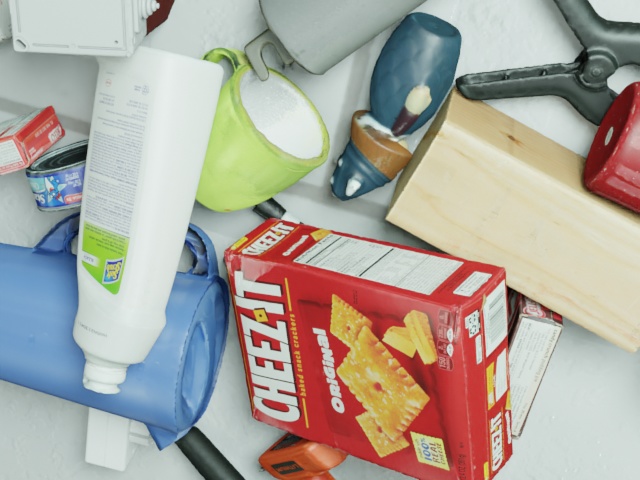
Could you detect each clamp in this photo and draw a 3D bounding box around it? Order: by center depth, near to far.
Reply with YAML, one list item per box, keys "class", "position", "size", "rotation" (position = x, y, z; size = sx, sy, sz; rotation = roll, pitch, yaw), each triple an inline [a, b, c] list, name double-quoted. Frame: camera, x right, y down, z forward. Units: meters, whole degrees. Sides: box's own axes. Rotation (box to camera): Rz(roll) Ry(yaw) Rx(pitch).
- class: "clamp"
  position: [0.193, -0.135, 0.754]
  size: [0.171, 0.039, 0.120]
  rotation: [15, 126, -1]
- class: "clamp"
  position: [-0.048, 0.269, 0.952]
  size: [0.210, 0.036, 0.164]
  rotation: [21, 128, 38]

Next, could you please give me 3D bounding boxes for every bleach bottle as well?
- class: "bleach bottle"
  position: [-0.140, -0.014, 0.783]
  size: [0.103, 0.067, 0.251]
  rotation: [19, 99, 45]

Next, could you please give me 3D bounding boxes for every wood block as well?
- class: "wood block"
  position: [0.164, -0.017, 0.787]
  size: [0.206, 0.090, 0.090]
  rotation: [29, 117, -2]

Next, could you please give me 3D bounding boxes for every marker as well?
- class: "marker"
  position: [-0.006, 0.001, 0.872]
  size: [0.121, 0.020, 0.020]
  rotation: [37, 116, -6]

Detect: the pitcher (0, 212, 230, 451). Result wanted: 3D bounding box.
- class: "pitcher"
  position: [-0.202, 0.062, 0.890]
  size: [0.243, 0.149, 0.145]
  rotation: [12, 138, 10]

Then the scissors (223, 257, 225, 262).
- class: "scissors"
  position: [0.013, 0.072, 0.903]
  size: [0.096, 0.016, 0.201]
  rotation: [-30, 105, 21]

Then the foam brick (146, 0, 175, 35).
- class: "foam brick"
  position: [-0.136, -0.185, 0.779]
  size: [0.053, 0.078, 0.051]
  rotation: [28, 116, -2]

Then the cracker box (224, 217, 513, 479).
- class: "cracker box"
  position: [0.035, 0.085, 0.810]
  size: [0.214, 0.072, 0.164]
  rotation: [12, 122, 34]

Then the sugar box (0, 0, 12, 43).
- class: "sugar box"
  position: [-0.302, -0.229, 0.811]
  size: [0.093, 0.048, 0.176]
  rotation: [-9, 111, 15]

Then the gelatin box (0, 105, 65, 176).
- class: "gelatin box"
  position: [-0.260, -0.073, 0.860]
  size: [0.089, 0.073, 0.030]
  rotation: [-14, 112, 17]

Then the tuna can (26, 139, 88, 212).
- class: "tuna can"
  position: [-0.188, -0.054, 0.847]
  size: [0.086, 0.086, 0.034]
  rotation: [-10, 110, 16]

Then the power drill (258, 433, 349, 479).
- class: "power drill"
  position: [0.038, 0.242, 0.905]
  size: [0.187, 0.057, 0.185]
  rotation: [59, 145, -3]

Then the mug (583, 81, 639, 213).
- class: "mug"
  position: [0.237, -0.066, 0.719]
  size: [0.081, 0.093, 0.117]
  rotation: [23, 116, -1]

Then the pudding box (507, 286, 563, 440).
- class: "pudding box"
  position: [0.155, 0.085, 0.837]
  size: [0.039, 0.090, 0.113]
  rotation: [14, 118, 3]
